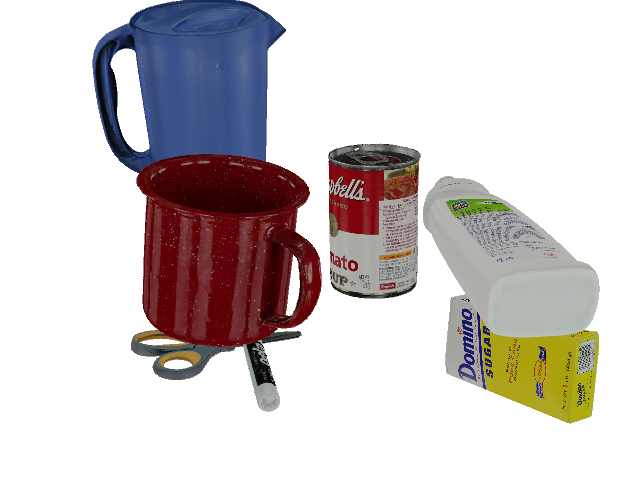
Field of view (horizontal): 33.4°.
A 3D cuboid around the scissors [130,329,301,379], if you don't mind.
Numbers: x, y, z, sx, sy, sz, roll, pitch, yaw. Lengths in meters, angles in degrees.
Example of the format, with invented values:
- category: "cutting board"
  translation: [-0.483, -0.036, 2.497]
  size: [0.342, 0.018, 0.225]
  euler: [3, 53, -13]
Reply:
- category: "scissors"
  translation: [-0.108, 0.125, 1.186]
  size: [0.201, 0.016, 0.096]
  euler: [3, 26, -16]

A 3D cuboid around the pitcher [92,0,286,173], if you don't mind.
- category: "pitcher"
  translation: [-0.124, -0.111, 1.066]
  size: [0.149, 0.243, 0.144]
  euler: [13, 30, 26]

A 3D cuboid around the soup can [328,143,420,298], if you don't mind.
- category: "soup can"
  translation: [0.040, -0.015, 0.798]
  size: [0.068, 0.102, 0.068]
  euler: [-1, 19, 0]

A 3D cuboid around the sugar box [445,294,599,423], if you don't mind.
- category: "sugar box"
  translation: [0.212, 0.122, 1.145]
  size: [0.048, 0.093, 0.177]
  euler: [-8, 16, -41]

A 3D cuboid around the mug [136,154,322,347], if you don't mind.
- category: "mug"
  translation: [-0.047, 0.009, 0.583]
  size: [0.117, 0.081, 0.093]
  euler: [22, 28, 32]

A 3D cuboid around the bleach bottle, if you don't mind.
- category: "bleach bottle"
  translation: [0.162, 0.000, 0.997]
  size: [0.102, 0.068, 0.251]
  euler: [-3, 26, -10]

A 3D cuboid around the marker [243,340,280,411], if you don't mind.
- category: "marker"
  translation: [-0.055, 0.104, 0.919]
  size: [0.020, 0.020, 0.121]
  euler: [0, 28, -14]
